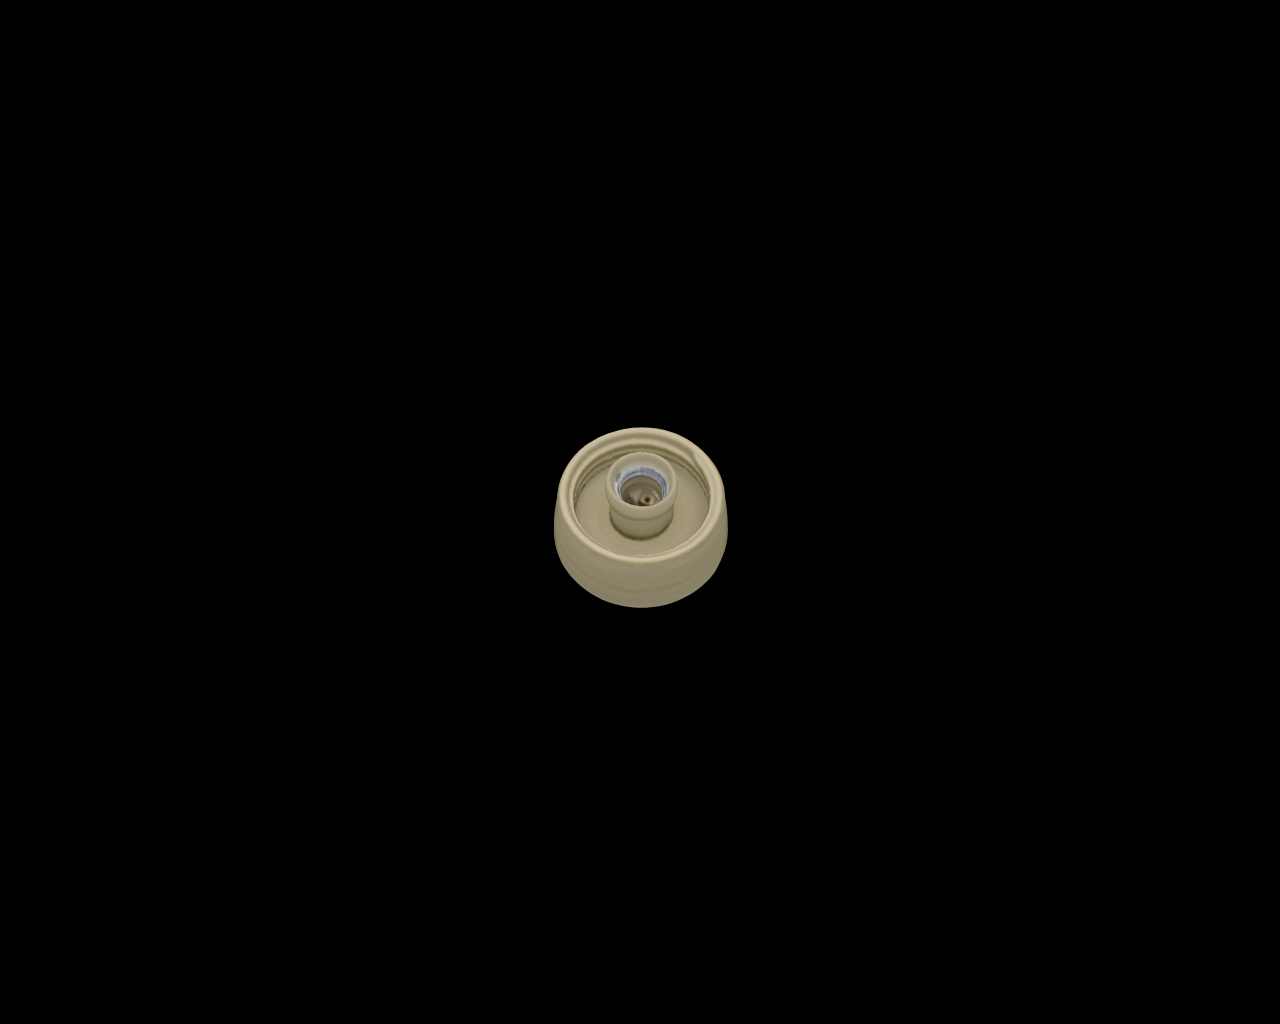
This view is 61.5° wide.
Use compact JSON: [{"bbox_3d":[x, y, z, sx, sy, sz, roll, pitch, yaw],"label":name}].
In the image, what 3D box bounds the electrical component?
[{"bbox_3d":[0.001,-0.003,0.650,0.108,0.108,0.060,0,-34,0],"label":"electrical component"}]
